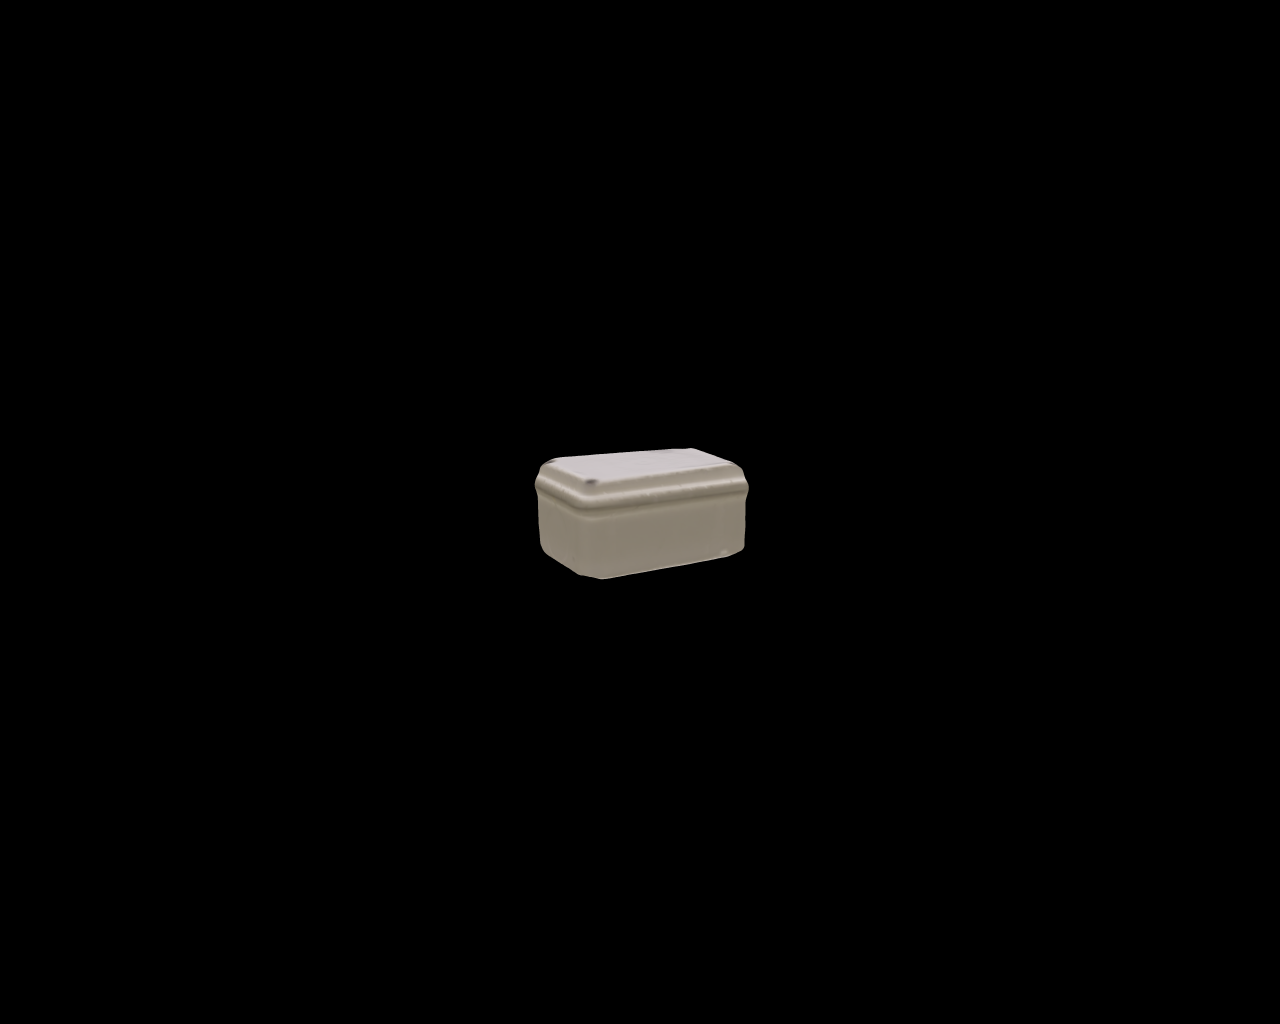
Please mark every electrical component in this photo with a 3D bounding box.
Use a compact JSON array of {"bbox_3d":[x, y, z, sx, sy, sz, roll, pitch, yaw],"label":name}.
[{"bbox_3d":[0.001,-0.003,0.650,0.113,0.057,0.078,-7,16,-26],"label":"electrical component"}]
